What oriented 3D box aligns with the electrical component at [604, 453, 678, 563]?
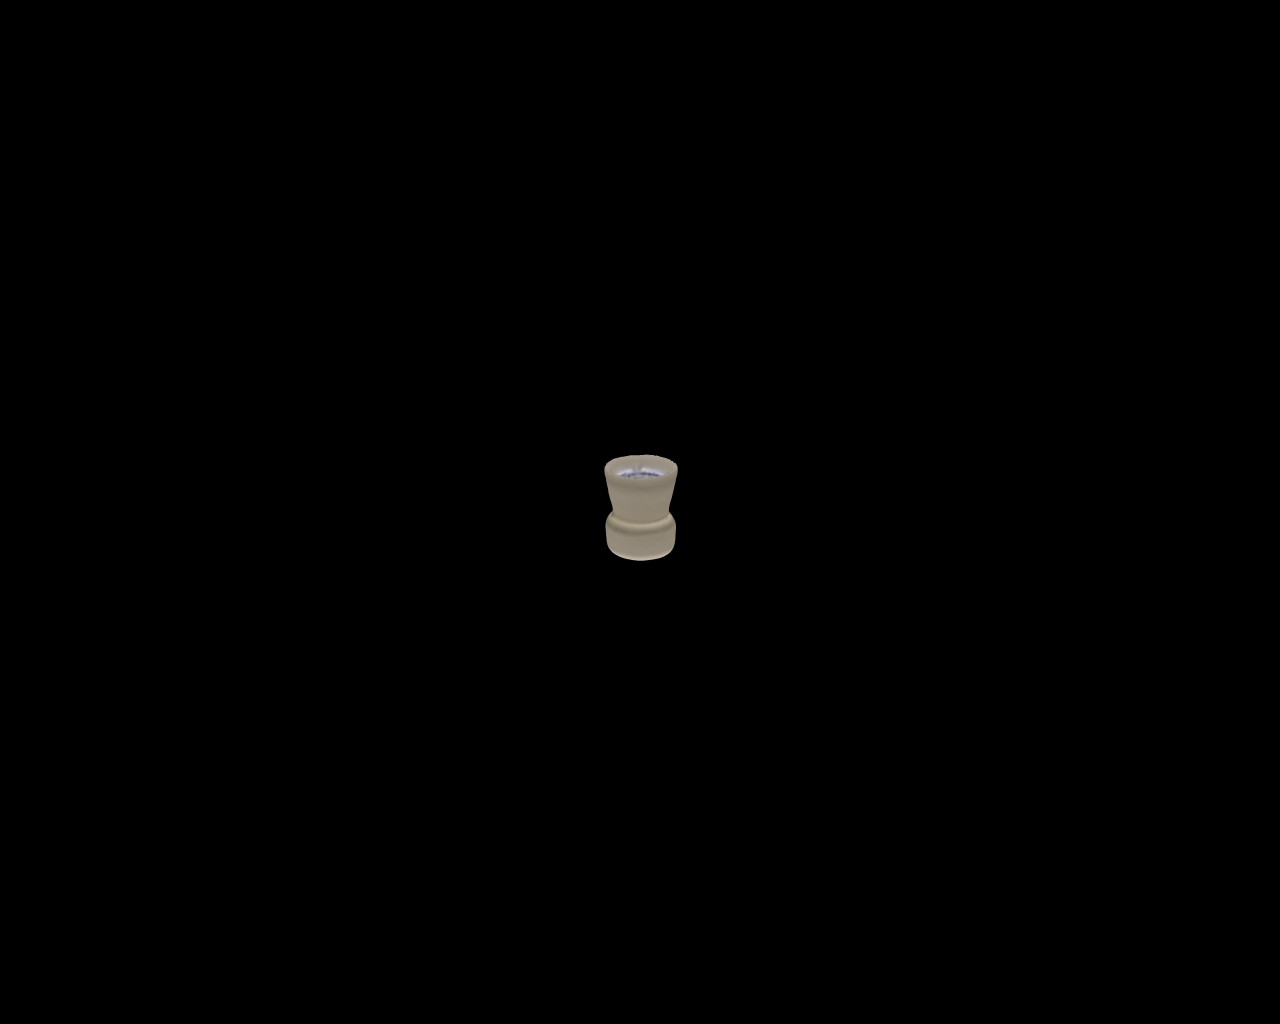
[{"bbox_3d":[0.001,-0.003,0.650,0.045,0.055,0.045,0,22,0],"label":"electrical component"}]
